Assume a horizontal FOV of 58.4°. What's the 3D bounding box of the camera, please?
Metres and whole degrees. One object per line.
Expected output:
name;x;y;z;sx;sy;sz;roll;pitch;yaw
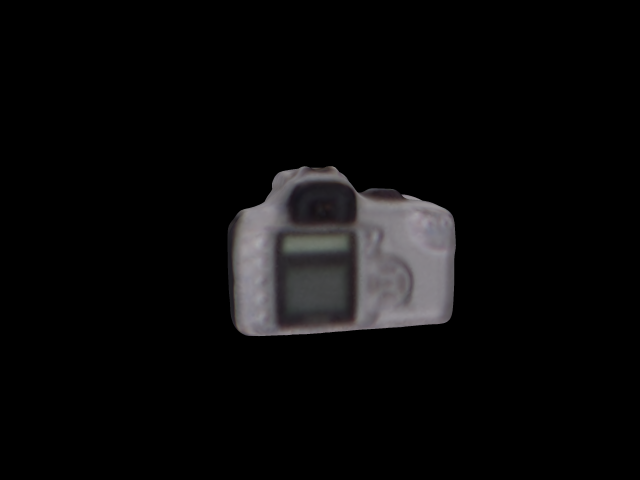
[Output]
camera;0.004;0.001;0.400;0.143;0.101;0.136;-1;5;-15
